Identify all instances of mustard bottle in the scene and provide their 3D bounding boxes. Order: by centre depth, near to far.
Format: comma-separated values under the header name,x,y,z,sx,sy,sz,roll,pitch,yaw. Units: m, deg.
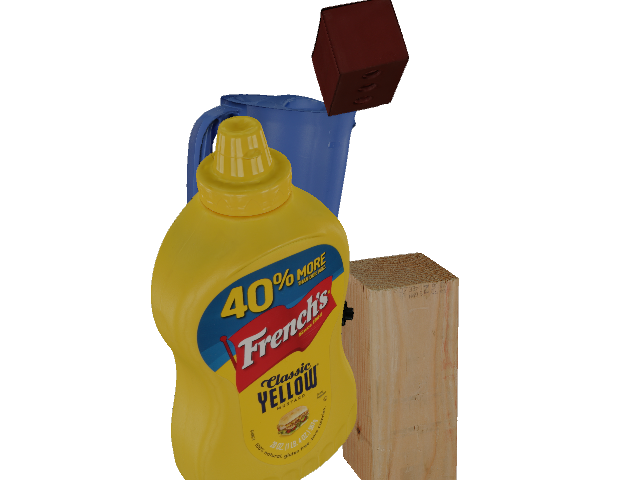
name,x,y,z,sx,sy,sz,roll,pitch,yaw
mustard bottle,-0.030,0.030,0.496,0.096,0.192,0.058,-22,39,-26

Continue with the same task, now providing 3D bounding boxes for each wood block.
name,x,y,z,sx,sy,sz,roll,pitch,yaw
wood block,0.074,0.126,1.024,0.090,0.206,0.091,-7,18,-18

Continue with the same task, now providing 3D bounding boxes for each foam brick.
name,x,y,z,sx,sy,sz,roll,pitch,yaw
foam brick,0.027,-0.133,0.778,0.053,0.051,0.078,-13,-15,-9

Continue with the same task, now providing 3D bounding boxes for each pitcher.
name,x,y,z,sx,sy,sz,roll,pitch,yaw
pitcher,-0.052,-0.023,1.061,0.149,0.243,0.145,7,12,4

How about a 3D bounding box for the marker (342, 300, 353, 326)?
name,x,y,z,sx,sy,sz,roll,pitch,yaw
marker,-0.036,0.050,0.788,0.121,0.020,0.020,4,0,8
